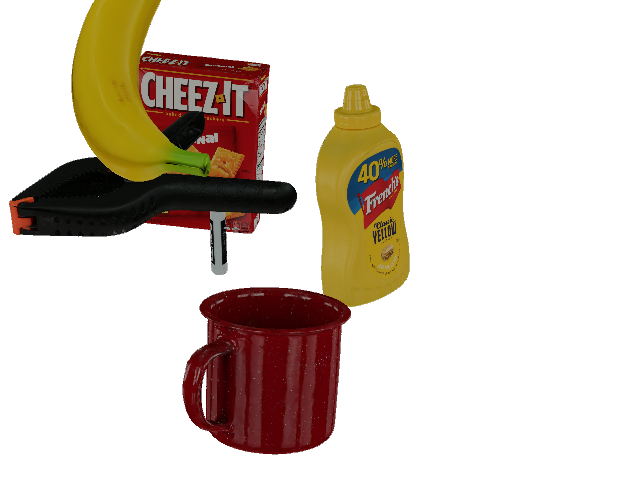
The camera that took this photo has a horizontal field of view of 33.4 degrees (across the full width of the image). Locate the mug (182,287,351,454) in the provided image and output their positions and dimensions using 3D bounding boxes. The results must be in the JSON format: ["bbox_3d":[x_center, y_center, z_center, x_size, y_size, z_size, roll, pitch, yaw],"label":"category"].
[{"bbox_3d":[-0.037,0.082,0.654,0.093,0.081,0.117,13,16,37],"label":"mug"}]

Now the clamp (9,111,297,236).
[{"bbox_3d":[-0.134,-0.040,0.832,0.209,0.036,0.165,-23,39,-34],"label":"clamp"}]

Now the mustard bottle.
[{"bbox_3d":[0.037,-0.044,0.954,0.058,0.192,0.096,15,28,41],"label":"mustard bottle"}]

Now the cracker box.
[{"bbox_3d":[-0.155,-0.122,1.359,0.164,0.214,0.072,7,23,4],"label":"cracker box"}]

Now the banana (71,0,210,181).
[{"bbox_3d":[-0.109,-0.099,0.616,0.069,0.198,0.037,-9,-37,-8],"label":"banana"}]

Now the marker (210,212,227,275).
[{"bbox_3d":[-0.114,-0.012,1.193,0.020,0.121,0.020,2,40,-2],"label":"marker"}]
